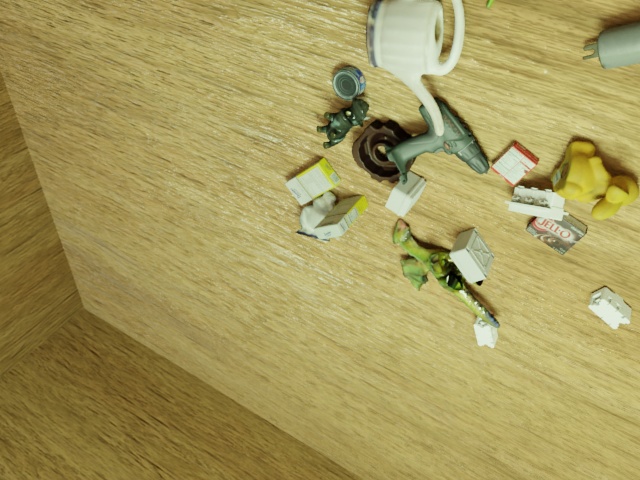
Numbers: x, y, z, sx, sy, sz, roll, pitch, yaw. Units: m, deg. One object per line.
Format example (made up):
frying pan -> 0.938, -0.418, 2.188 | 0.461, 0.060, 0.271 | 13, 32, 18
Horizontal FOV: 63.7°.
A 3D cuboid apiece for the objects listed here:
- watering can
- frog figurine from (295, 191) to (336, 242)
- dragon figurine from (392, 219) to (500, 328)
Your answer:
watering can -> 0.209, -0.418, 1.173 | 0.225, 0.105, 0.341 | 15, 119, 26
frog figurine -> 0.005, -0.083, 1.651 | 0.138, 0.122, 0.158 | 21, 99, 32
dragon figurine -> 0.352, 0.109, 1.552 | 0.407, 0.124, 0.241 | 56, 154, -13
